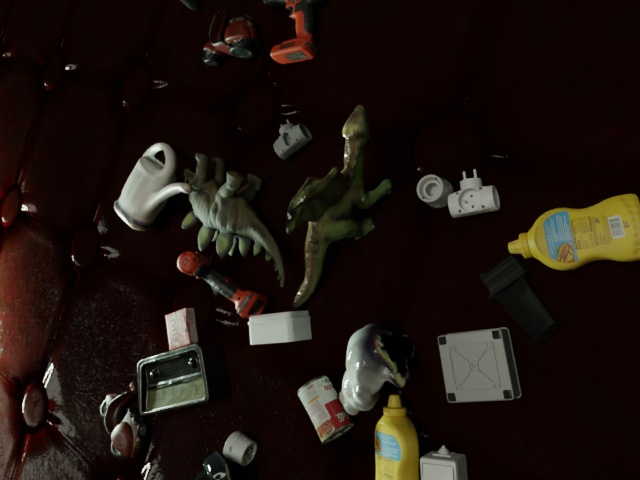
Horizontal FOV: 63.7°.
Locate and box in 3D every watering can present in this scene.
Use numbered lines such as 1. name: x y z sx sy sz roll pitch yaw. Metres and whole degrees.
1. watering can: -0.418 -0.121 1.287 0.223 0.103 0.353 -58 38 10

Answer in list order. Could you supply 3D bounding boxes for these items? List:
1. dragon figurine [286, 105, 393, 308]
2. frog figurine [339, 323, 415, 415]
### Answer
1. dragon figurine: 0.003 -0.047 0.942 0.123 0.241 0.409 29 96 28
2. frog figurine: 0.077 0.229 0.912 0.157 0.121 0.141 -40 29 31
